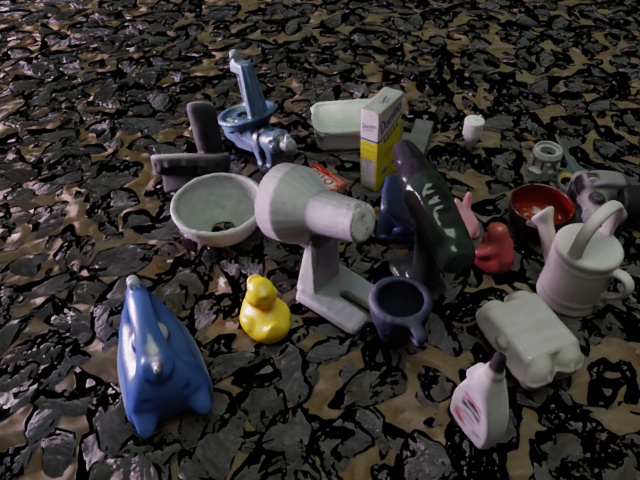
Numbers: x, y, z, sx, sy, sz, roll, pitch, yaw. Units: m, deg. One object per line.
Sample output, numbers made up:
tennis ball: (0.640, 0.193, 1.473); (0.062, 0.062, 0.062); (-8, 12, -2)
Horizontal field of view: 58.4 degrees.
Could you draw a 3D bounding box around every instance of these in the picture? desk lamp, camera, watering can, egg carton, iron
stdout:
desk lamp: (0.008, 0.003, 0.871); (0.202, 0.214, 0.118); (30, 52, 27)
camera: (0.520, -0.063, 1.016); (0.136, 0.101, 0.143); (4, 45, 4)
watering can: (0.396, 0.017, 0.870); (0.172, 0.194, 0.101); (25, 50, 23)
egg carton: (0.300, 0.143, 0.832); (0.107, 0.069, 0.150); (-17, 47, -16)
iron: (-0.237, 0.131, 0.794); (0.119, 0.141, 0.257); (-19, 48, -18)

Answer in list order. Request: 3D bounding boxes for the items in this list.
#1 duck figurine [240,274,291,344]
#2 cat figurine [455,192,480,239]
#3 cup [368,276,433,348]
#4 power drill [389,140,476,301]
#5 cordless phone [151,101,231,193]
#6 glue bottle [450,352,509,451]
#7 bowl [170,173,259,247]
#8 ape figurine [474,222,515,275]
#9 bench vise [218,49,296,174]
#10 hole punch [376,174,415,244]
duck figurine: (-0.085, 0.098, 0.866); (0.078, 0.086, 0.104); (-17, 47, -16)
cat figurine: (0.237, -0.029, 0.970); (0.067, 0.118, 0.128); (17, 47, 17)
cup: (0.120, 0.123, 0.834); (0.092, 0.095, 0.117); (-15, 47, -14)
power drill: (0.160, -0.014, 0.891); (0.076, 0.208, 0.229); (-13, 46, -13)
cordless phone: (-0.249, -0.184, 1.080); (0.147, 0.185, 0.094); (-4, 45, -3)
glue bottle: (0.205, 0.190, 0.711); (0.037, 0.173, 0.078); (-24, 49, -21)
bowl: (-0.175, -0.041, 1.015); (0.167, 0.075, 0.167); (0, 45, 0)
ape figurine: (0.292, 0.007, 0.952); (0.078, 0.092, 0.076); (-14, 46, -13)
bench vise: (-0.115, -0.254, 1.126); (0.206, 0.220, 0.122); (23, 49, 21)
hole punch: (0.155, -0.056, 1.017); (0.101, 0.091, 0.108); (8, 45, 8)
